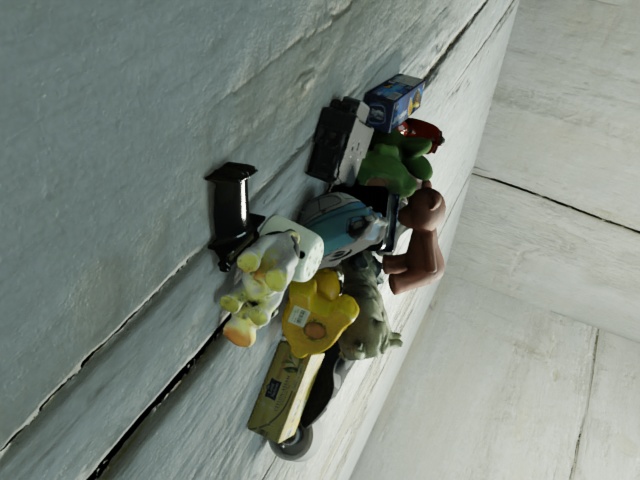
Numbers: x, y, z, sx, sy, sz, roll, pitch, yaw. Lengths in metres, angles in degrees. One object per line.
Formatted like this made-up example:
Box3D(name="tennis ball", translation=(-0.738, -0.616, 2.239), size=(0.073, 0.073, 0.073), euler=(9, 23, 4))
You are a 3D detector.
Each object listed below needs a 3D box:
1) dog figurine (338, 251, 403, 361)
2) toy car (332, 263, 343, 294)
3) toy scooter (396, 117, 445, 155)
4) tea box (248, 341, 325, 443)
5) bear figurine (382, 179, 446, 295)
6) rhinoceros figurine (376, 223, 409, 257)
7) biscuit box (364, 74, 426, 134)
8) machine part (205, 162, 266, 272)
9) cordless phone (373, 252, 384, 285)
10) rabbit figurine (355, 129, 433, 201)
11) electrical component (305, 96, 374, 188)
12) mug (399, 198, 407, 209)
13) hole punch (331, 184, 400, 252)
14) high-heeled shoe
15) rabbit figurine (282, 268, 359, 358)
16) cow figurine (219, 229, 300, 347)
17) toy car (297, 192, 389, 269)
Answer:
Box3D(name="dog figurine", translation=(0.071, 0.112, 0.987), size=(0.172, 0.121, 0.190), euler=(-18, 94, -83))
Box3D(name="toy car", translation=(0.036, 0.122, 1.140), size=(0.073, 0.056, 0.201), euler=(-41, 146, -44))
Box3D(name="toy scooter", translation=(0.198, -0.213, 1.121), size=(0.184, 0.135, 0.075), euler=(5, 103, -73))
Box3D(name="tea box", translation=(-0.061, 0.277, 1.000), size=(0.098, 0.068, 0.169), euler=(38, 72, -72))
Box3D(name="bear figurine", translation=(0.180, -0.009, 1.029), size=(0.120, 0.132, 0.195), euler=(-100, 179, -62))
Box3D(name="rhinoceros figurine", translation=(0.179, -0.049, 1.283), size=(0.190, 0.112, 0.073), euler=(-60, 159, -4))
Box3D(name="biscuit box", translation=(0.142, -0.263, 1.023), size=(0.203, 0.059, 0.062), euler=(-45, 150, -52))
Box3D(name="machine part", translation=(-0.097, -0.030, 0.618), size=(0.084, 0.039, 0.138), euler=(-46, 154, -35))
Box3D(name="cordless phone", translation=(0.113, 0.004, 1.202), size=(0.146, 0.089, 0.184), euler=(32, 72, -71))
Box3D(name="rabbit figurine", translation=(0.127, -0.155, 0.993), size=(0.121, 0.159, 0.170), euler=(75, 22, -45))
Box3D(name="electrical component", translation=(0.035, -0.152, 0.837), size=(0.115, 0.058, 0.134), euler=(-12, 121, -72))
Box3D(name="mug", translation=(0.134, -0.100, 1.095), size=(0.109, 0.081, 0.107), euler=(28, 46, -53))
Box3D(name="hole punch", translation=(0.076, -0.036, 0.920), size=(0.092, 0.116, 0.142), euler=(2, 95, -63))
Box3D(name="high-heeled shoe", translation=(0.034, 0.258, 1.102), size=(0.145, 0.086, 0.248), euler=(23, 89, -61))
Box3D(name="rabbit figurine", translation=(0.001, 0.122, 0.952), size=(0.173, 0.122, 0.162), euler=(-77, 180, -61))
Box3D(name="cow figurine", translation=(-0.078, 0.062, 0.699), size=(0.167, 0.068, 0.098), euler=(-62, 177, 37))
Box3D(name="toy car", translation=(0.018, -0.023, 0.841), size=(0.162, 0.103, 0.109), euler=(-29, 162, 23))
